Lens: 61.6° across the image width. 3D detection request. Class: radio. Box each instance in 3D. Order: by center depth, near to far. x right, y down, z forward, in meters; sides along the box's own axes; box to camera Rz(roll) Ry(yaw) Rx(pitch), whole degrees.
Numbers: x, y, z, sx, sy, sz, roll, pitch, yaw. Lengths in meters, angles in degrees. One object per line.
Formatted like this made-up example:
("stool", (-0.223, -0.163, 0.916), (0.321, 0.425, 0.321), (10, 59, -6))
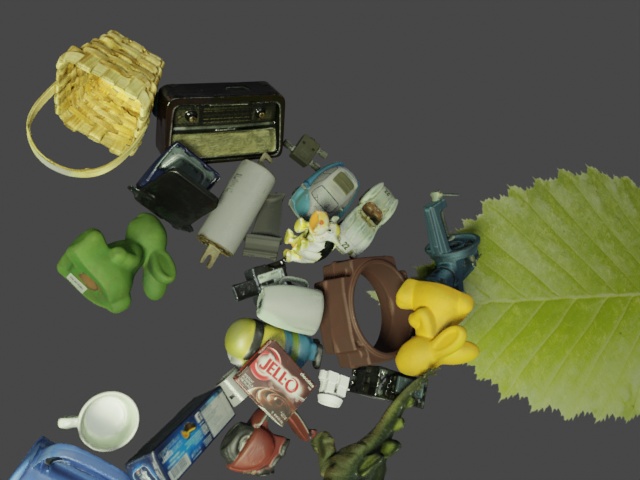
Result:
("radio", (-0.179, -0.215, 0.984), (0.229, 0.131, 0.073), (-11, 40, -28))

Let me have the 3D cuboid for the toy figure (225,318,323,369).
("toy figure", (-0.083, 0.189, 0.966), (0.180, 0.082, 0.089), (8, 78, -22))

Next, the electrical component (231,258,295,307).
("electrical component", (-0.109, 0.085, 0.996), (0.119, 0.048, 0.074), (-22, 88, -28))

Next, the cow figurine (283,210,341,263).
("cow figurine", (-0.002, -0.002, 1.001), (0.098, 0.167, 0.068), (10, 69, -22))

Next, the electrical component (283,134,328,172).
("electrical component", (-0.030, -0.186, 1.113), (0.094, 0.021, 0.063), (35, 65, -13))

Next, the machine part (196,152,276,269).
("machine part", (-0.152, -0.059, 0.983), (0.079, 0.079, 0.243), (33, 74, -15))

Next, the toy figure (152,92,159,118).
("toy figure", (-0.236, -0.255, 1.011), (0.154, 0.058, 0.064), (-9, 122, -31))

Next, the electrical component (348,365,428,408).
("electrical component", (0.135, 0.277, 1.018), (0.115, 0.134, 0.058), (19, 72, -23))

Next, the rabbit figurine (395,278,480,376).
("rabbit figurine", (0.208, 0.173, 0.979), (0.173, 0.163, 0.121), (-58, 133, -19))

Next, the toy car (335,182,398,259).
("toy car", (0.094, -0.042, 1.108), (0.073, 0.056, 0.202), (47, 53, -8))

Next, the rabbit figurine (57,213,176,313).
("rabbit figurine", (-0.308, 0.025, 0.880), (0.159, 0.121, 0.170), (43, 49, -4))

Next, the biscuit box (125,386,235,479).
("biscuit box", (-0.208, 0.304, 0.825), (0.059, 0.063, 0.202), (61, 22, -2))

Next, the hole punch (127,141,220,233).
("hole punch", (-0.245, -0.093, 0.935), (0.142, 0.116, 0.092), (39, 34, -39))

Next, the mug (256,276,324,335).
("mug", (-0.055, 0.108, 0.951), (0.107, 0.080, 0.109), (13, 52, -19))

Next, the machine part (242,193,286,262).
("machine part", (-0.101, -0.027, 1.017), (0.084, 0.039, 0.139), (6, 66, 17))

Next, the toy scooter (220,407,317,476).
("toy scooter", (-0.079, 0.336, 0.937), (0.135, 0.075, 0.184), (43, 59, -11))

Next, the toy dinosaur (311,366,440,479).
("toy dinosaur", (0.051, 0.405, 0.895), (0.105, 0.199, 0.471), (36, 75, -17))

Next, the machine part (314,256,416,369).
("machine part", (0.094, 0.133, 1.029), (0.201, 0.087, 0.201), (-1, 80, -45))

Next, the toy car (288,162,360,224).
("toy car", (0.025, -0.093, 1.073), (0.162, 0.103, 0.109), (-44, 99, -25))

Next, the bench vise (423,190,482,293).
("bench vise", (0.260, 0.017, 1.137), (0.223, 0.129, 0.240), (-27, 108, -36))
